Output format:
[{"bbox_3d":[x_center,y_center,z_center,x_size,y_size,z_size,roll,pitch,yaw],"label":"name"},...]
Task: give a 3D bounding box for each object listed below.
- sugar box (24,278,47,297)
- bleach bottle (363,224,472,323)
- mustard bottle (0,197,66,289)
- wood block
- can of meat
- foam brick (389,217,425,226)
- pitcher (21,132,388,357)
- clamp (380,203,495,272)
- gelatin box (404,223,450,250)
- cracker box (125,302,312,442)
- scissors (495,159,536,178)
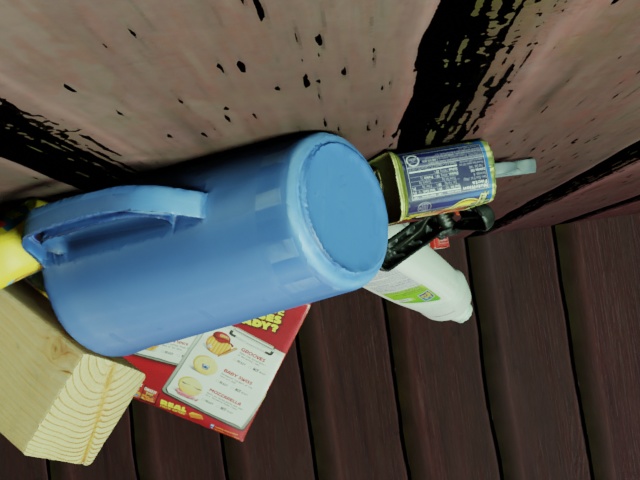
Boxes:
[{"bbox_3d":[-0.268,0.049,1.066,0.048,0.093,0.176,-44,160,5],"label":"sugar box"},{"bbox_3d":[0.082,0.031,1.179,0.103,0.068,0.250,-11,147,40],"label":"bleach bottle"},{"bbox_3d":[-0.254,0.014,0.816,0.191,0.058,0.096,-27,-168,-29],"label":"mustard bottle"},{"bbox_3d":[-0.258,0.088,0.883,0.206,0.091,0.090,31,178,29],"label":"wood block"},{"bbox_3d":[0.090,-0.047,0.884,0.084,0.057,0.102,-10,178,-12],"label":"can of meat"},{"bbox_3d":[0.049,-0.037,0.978,0.078,0.053,0.051,-9,177,25],"label":"foam brick"},{"bbox_3d":[-0.082,0.000,0.759,0.243,0.145,0.149,-15,-163,37],"label":"pitcher"},{"bbox_3d":[0.126,-0.022,1.024,0.120,0.039,0.171,-16,-166,28],"label":"clamp"},{"bbox_3d":[0.101,-0.021,1.224,0.089,0.073,0.030,-11,176,43],"label":"gelatin box"},{"bbox_3d":[-0.112,0.088,1.072,0.164,0.214,0.072,23,-143,-4],"label":"cracker box"},{"bbox_3d":[0.116,-0.059,1.070,0.202,0.016,0.096,-9,180,10],"label":"scissors"}]
